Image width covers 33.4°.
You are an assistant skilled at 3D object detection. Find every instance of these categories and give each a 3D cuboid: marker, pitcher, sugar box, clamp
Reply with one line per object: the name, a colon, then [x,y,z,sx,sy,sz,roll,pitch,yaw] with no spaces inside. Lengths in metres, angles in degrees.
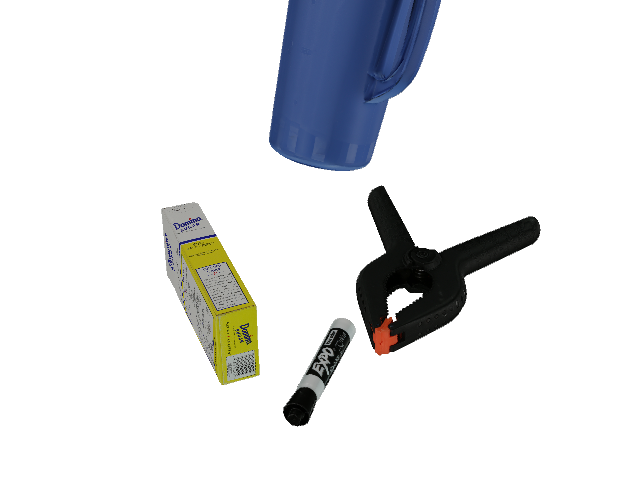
marker: [0.000,0.092,0.752,0.020,0.020,0.121,0,26,19]
pitcher: [0.030,-0.193,1.051,0.145,0.243,0.149,12,18,-1]
sugar box: [-0.109,0.048,1.044,0.048,0.093,0.176,-12,41,-17]
clamp: [0.081,0.021,0.938,0.165,0.036,0.209,17,41,25]
